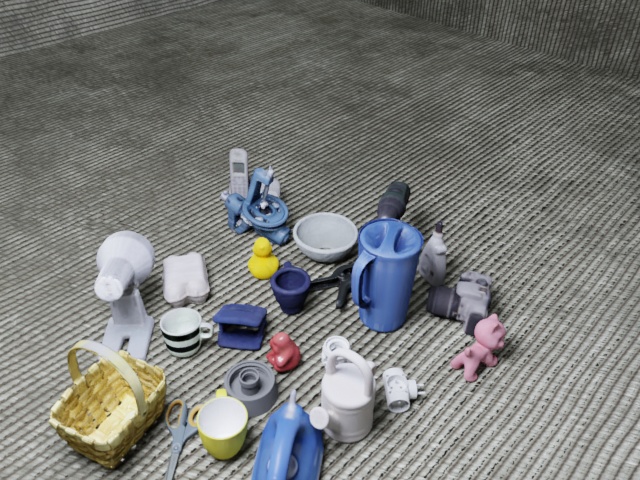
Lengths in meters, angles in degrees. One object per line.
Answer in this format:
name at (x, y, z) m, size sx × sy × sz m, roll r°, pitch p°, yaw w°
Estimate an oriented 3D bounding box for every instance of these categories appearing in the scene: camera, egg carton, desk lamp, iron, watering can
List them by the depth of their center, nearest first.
iron at (-0.062, 0.383, 0.945) m, size 0.118 × 0.141 × 0.258 m, roll 5°, pitch 39°, yaw 6°
watering can at (0.050, 0.278, 1.037) m, size 0.100 × 0.194 × 0.173 m, roll 10°, pitch 40°, yaw 12°
desk lamp at (-0.414, 0.116, 1.213) m, size 0.118 × 0.214 × 0.203 m, roll -2°, pitch 39°, yaw -4°
camera at (0.317, 0.129, 1.304) m, size 0.136 × 0.101 × 0.143 m, roll 11°, pitch 40°, yaw 12°
egg carton at (-0.320, 0.092, 1.360) m, size 0.107 × 0.069 × 0.150 m, roll -9°, pitch 40°, yaw -13°

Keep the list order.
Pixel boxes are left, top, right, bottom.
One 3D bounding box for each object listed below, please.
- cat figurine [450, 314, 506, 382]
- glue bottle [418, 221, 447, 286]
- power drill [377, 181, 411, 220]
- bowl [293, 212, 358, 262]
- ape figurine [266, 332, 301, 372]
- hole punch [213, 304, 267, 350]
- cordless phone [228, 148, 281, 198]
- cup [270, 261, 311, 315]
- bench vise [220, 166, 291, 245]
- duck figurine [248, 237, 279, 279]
cat figurine at (0.336, 0.213, 1.186) m, size 0.128 × 0.118 × 0.067 m, roll -27°, pitch 47°, yaw -31°
glue bottle at (0.277, 0.027, 1.372) m, size 0.037 × 0.173 × 0.078 m, roll -16°, pitch 42°, yaw -20°
power drill at (0.176, -0.034, 1.418) m, size 0.075 × 0.208 × 0.230 m, roll 10°, pitch 40°, yaw 12°
bowl at (0.014, 0.005, 1.472) m, size 0.167 × 0.075 × 0.167 m, roll 1°, pitch 39°, yaw 0°
ape figurine at (-0.078, 0.225, 1.182) m, size 0.076 × 0.092 × 0.078 m, roll 4°, pitch 39°, yaw 4°
hole punch at (-0.173, 0.173, 1.245) m, size 0.108 × 0.091 × 0.101 m, roll 5°, pitch 39°, yaw 5°
cordless phone at (-0.185, -0.167, 1.594) m, size 0.147 × 0.185 × 0.094 m, roll 1°, pitch 39°, yaw 0°
cup at (-0.069, 0.115, 1.317) m, size 0.092 × 0.095 × 0.117 m, roll -6°, pitch 39°, yaw -8°
bench vise at (-0.176, -0.097, 1.479) m, size 0.207 × 0.220 × 0.121 m, roll 9°, pitch 39°, yaw 10°
duck figurine at (-0.141, 0.038, 1.418) m, size 0.077 × 0.086 × 0.104 m, roll -4°, pitch 39°, yaw -7°
